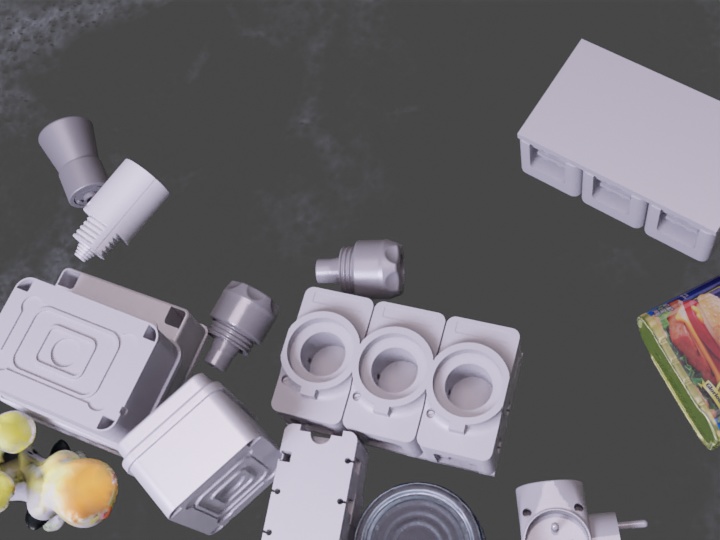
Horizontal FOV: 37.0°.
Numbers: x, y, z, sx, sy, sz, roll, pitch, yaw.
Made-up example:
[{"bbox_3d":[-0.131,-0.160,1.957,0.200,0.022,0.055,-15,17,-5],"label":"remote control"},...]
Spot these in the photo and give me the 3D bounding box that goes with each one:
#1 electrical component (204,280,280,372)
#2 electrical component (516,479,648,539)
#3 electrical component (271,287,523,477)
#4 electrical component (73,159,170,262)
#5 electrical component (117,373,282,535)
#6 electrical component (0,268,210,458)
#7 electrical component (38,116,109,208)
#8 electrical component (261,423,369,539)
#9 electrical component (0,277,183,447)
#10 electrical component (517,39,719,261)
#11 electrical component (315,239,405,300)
[{"bbox_3d":[-0.089,0.042,0.769,0.043,0.043,0.062,25,76,18],"label":"electrical component"},{"bbox_3d":[0.142,0.172,0.674,0.079,0.044,0.077,-7,67,8],"label":"electrical component"},{"bbox_3d":[0.026,0.074,0.725,0.150,0.061,0.089,11,71,15],"label":"electrical component"},{"bbox_3d":[-0.188,-0.040,0.820,0.043,0.043,0.081,33,78,21],"label":"electrical component"},{"bbox_3d":[-0.100,0.121,0.702,0.078,0.113,0.057,-42,70,-7],"label":"electrical component"},{"bbox_3d":[-0.181,0.068,0.769,0.109,0.056,0.108,18,73,16],"label":"electrical component"},{"bbox_3d":[-0.221,-0.082,0.846,0.044,0.044,0.065,-26,71,-1],"label":"electrical component"},{"bbox_3d":[-0.028,0.153,0.706,0.050,0.055,0.089,6,70,13],"label":"electrical component"},{"bbox_3d":[-0.183,0.062,0.708,0.113,0.057,0.078,19,73,17],"label":"electrical component"},{"bbox_3d":[0.199,-0.083,0.756,0.150,0.061,0.089,30,77,20],"label":"electrical component"},{"bbox_3d":[0.000,0.000,0.770,0.062,0.043,0.043,-1,68,11],"label":"electrical component"}]
